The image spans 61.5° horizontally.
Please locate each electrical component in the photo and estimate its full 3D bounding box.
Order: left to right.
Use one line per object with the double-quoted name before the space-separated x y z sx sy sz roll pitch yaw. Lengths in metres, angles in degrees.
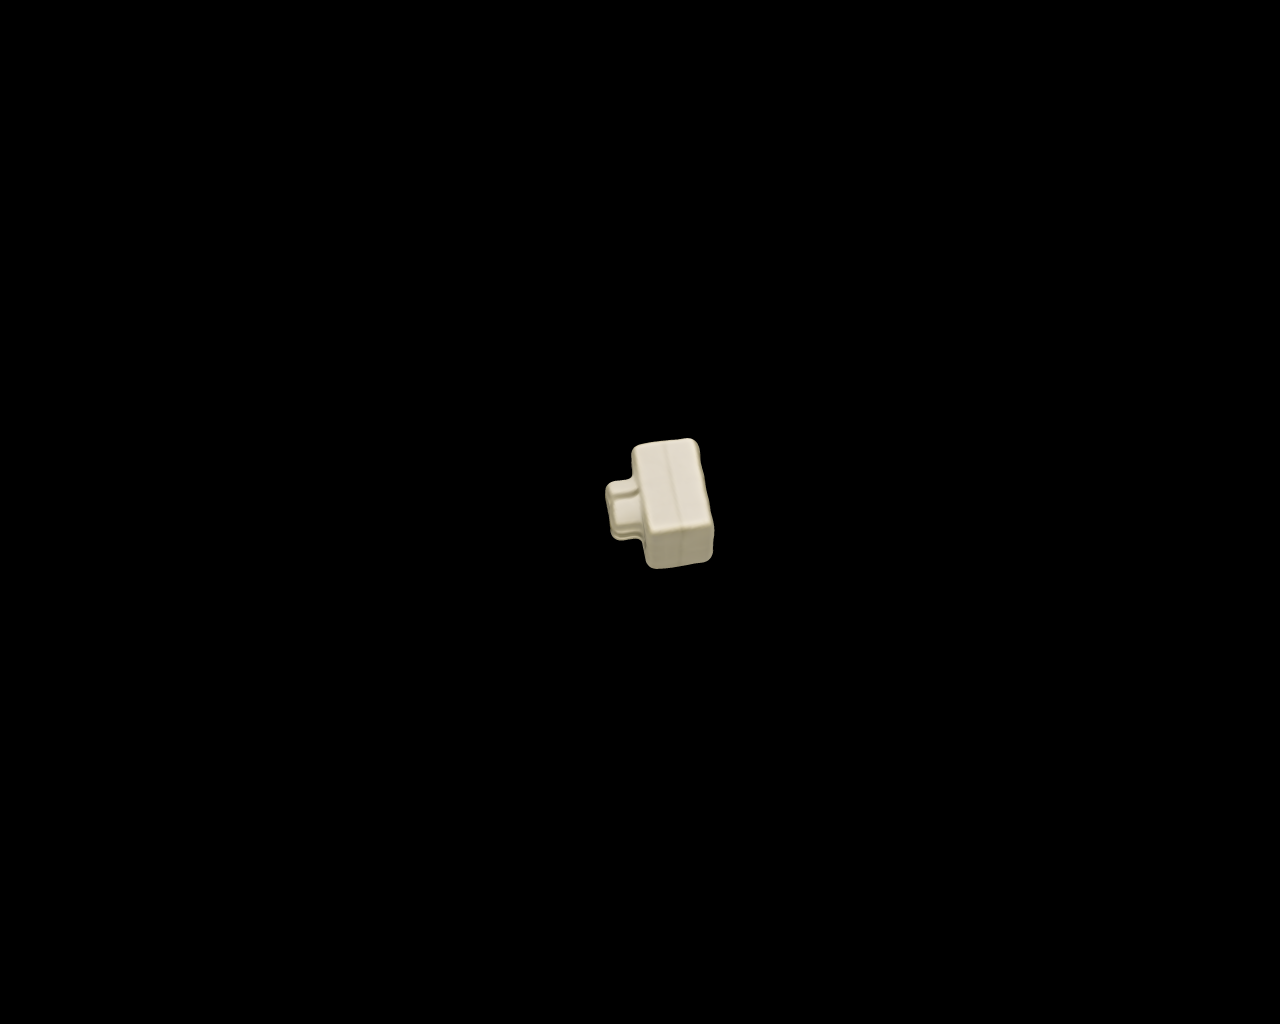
"electrical component" 0.001 -0.003 0.650 0.077 0.066 0.047 -7 -32 -5
